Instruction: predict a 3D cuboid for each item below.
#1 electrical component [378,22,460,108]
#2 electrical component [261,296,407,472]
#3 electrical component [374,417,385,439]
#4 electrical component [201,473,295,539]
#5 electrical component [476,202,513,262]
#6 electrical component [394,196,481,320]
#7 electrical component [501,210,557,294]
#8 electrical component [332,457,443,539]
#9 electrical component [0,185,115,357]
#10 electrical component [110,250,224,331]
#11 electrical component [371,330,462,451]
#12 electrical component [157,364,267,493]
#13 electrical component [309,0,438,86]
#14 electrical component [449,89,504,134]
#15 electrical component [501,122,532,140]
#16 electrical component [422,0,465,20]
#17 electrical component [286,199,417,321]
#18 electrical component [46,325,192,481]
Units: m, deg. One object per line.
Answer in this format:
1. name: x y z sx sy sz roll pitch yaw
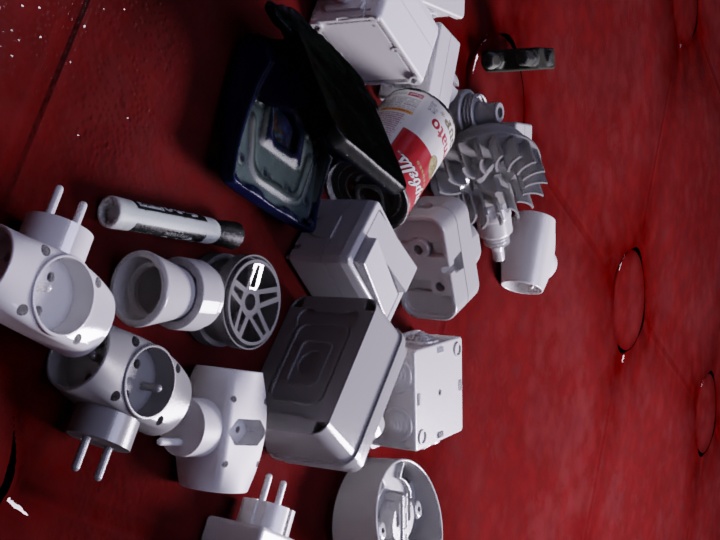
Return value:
1. electrical component: 0.058 -0.159 0.899 0.077 0.047 0.065 30 67 -55
2. electrical component: -0.023 0.080 0.760 0.057 0.078 0.113 54 49 -42
3. electrical component: -0.004 0.102 0.829 0.044 0.044 0.065 -55 142 -40
4. electrical component: -0.067 0.177 0.726 0.066 0.047 0.076 42 58 -52
5. electrical component: 0.131 -0.037 1.041 0.035 0.035 0.061 -45 132 -47
6. electrical component: 0.066 -0.013 0.919 0.059 0.054 0.095 -39 125 -50
7. electrical component: 0.181 -0.012 1.114 0.079 0.043 0.077 35 63 -55
8. electrical component: 0.024 0.199 0.859 0.099 0.064 0.099 -8 100 -58
9. electrical component: -0.162 -0.005 0.558 0.077 0.044 0.079 41 58 -52
10. electrical component: -0.114 0.013 0.639 0.055 0.045 0.045 11 84 -59
11. electrical component: 0.047 0.100 0.903 0.100 0.048 0.099 -9 100 -57
12. electrical component: -0.098 0.098 0.672 0.079 0.043 0.077 16 79 -57
13. electrical component: 0.010 -0.189 0.804 0.096 0.062 0.061 46 55 -50
14. electrical component: 0.095 -0.138 0.946 0.048 0.062 0.048 -8 100 -58
15. electrical component: 0.125 -0.106 1.012 0.077 0.047 0.065 -6 98 -58
16. electrical component: 0.045 -0.252 0.868 0.100 0.048 0.099 -1 94 -58
17. electrical component: 0.000 0.000 0.806 0.061 0.061 0.096 -64 141 -33
18. electrical component: -0.139 0.077 0.602 0.077 0.044 0.079 44 56 -51
